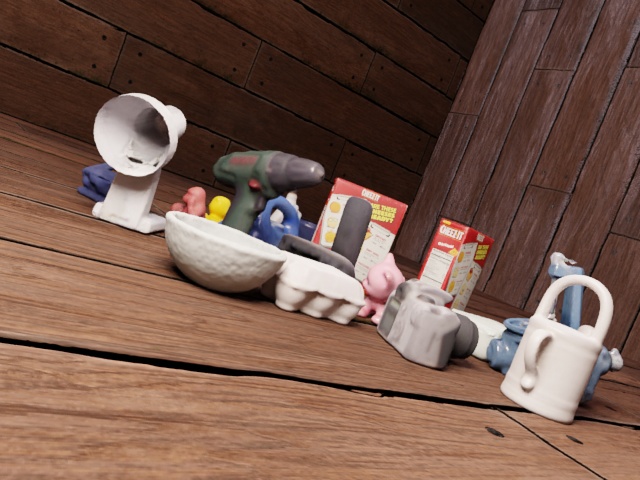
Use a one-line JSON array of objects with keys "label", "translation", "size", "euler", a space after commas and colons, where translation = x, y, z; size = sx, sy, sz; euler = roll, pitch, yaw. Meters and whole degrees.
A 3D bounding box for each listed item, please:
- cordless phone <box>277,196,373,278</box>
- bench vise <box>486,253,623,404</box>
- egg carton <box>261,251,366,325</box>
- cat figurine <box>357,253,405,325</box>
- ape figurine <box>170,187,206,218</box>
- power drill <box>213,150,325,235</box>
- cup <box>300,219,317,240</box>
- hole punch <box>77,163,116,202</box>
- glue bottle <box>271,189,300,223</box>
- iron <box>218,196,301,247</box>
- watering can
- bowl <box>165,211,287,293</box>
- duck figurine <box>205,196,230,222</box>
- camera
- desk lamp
[{"label": "cordless phone", "translation": [0.009, 0.004, 0.985], "size": [0.147, 0.185, 0.094], "euler": [23, 4, 20]}, {"label": "bench vise", "translation": [0.404, 0.143, 0.955], "size": [0.208, 0.220, 0.121], "euler": [20, 4, -19]}, {"label": "egg carton", "translation": [-0.011, 0.069, 0.834], "size": [0.151, 0.069, 0.107], "euler": [19, 5, -35]}, {"label": "cat figurine", "translation": [0.112, 0.082, 0.964], "size": [0.067, 0.118, 0.128], "euler": [24, 5, 30]}, {"label": "ape figurine", "translation": [-0.256, -0.062, 1.136], "size": [0.076, 0.092, 0.077], "euler": [19, 5, -29]}, {"label": "power drill", "translation": [-0.106, -0.050, 0.930], "size": [0.228, 0.208, 0.076], "euler": [25, 5, 40]}, {"label": "cup", "translation": [-0.033, 0.004, 1.398], "size": [0.091, 0.095, 0.118], "euler": [23, 4, 25]}, {"label": "hole punch", "translation": [-0.393, -0.113, 1.101], "size": [0.108, 0.091, 0.101], "euler": [24, 5, 28]}, {"label": "glue bottle", "translation": [-0.082, -0.051, 1.317], "size": [0.078, 0.173, 0.037], "euler": [19, 5, -35]}, {"label": "iron", "translation": [-0.095, -0.029, 1.184], "size": [0.118, 0.141, 0.259], "euler": [23, 4, 26]}, {"label": "watering can", "translation": [0.336, 0.142, 0.795], "size": [0.100, 0.194, 0.173], "euler": [23, 4, 24]}, {"label": "bowl", "translation": [-0.132, 0.025, 0.754], "size": [0.167, 0.075, 0.167], "euler": [21, 4, -1]}, {"label": "duck figurine", "translation": [-0.223, -0.052, 1.222], "size": [0.077, 0.086, 0.105], "euler": [23, 4, 17]}, {"label": "camera", "translation": [0.172, 0.124, 0.840], "size": [0.137, 0.101, 0.143], "euler": [20, 4, -15]}, {"label": "desk lamp", "translation": [-0.290, -0.126, 0.933], "size": [0.118, 0.213, 0.203], "euler": [21, 4, -1]}]
